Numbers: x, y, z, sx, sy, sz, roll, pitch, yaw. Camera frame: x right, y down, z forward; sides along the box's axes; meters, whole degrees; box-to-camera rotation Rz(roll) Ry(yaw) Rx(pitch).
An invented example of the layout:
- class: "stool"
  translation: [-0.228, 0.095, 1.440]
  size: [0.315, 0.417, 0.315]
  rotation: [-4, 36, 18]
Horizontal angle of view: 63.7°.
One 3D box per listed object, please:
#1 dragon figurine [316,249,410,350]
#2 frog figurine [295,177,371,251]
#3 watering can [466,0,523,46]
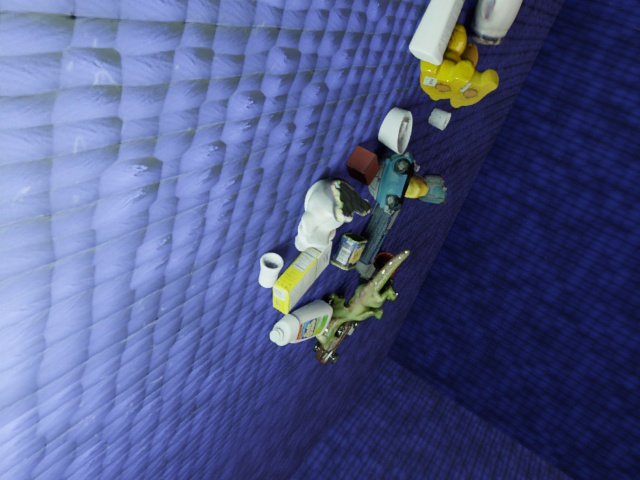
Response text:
- class: "dragon figurine"
  translation: [0.105, 0.186, 1.582]
  size: [0.244, 0.124, 0.402]
  rotation: [-10, 137, -44]
- class: "frog figurine"
  translation: [0.003, -0.053, 1.049]
  size: [0.157, 0.122, 0.140]
  rotation: [-28, -166, 38]
- class: "watering can"
  translation: [0.497, -0.645, 1.387]
  size: [0.353, 0.105, 0.219]
  rotation: [-38, 153, -47]
